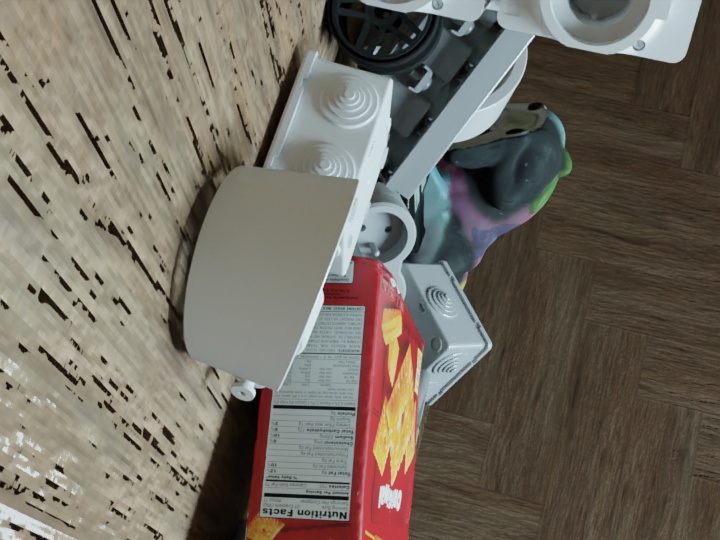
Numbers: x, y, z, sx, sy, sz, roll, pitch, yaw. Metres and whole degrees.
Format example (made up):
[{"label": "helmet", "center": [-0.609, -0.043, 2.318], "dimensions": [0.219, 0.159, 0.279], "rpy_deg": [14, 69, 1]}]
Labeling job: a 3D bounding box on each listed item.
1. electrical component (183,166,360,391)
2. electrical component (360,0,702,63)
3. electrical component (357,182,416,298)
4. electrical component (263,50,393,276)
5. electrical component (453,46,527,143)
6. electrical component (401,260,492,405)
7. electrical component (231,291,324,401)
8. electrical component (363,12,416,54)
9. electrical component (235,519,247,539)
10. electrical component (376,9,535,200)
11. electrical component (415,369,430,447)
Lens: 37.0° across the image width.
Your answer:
[{"label": "electrical component", "center": [-0.037, 0.002, 0.476], "dimensions": [0.099, 0.064, 0.099], "rpy_deg": [14, 90, -82]}, {"label": "electrical component", "center": [0.074, -0.171, 0.511], "dimensions": [0.060, 0.186, 0.105], "rpy_deg": [-59, 161, -64]}, {"label": "electrical component", "center": [0.000, 0.000, 0.779], "dimensions": [0.073, 0.052, 0.138], "rpy_deg": [-112, -151, -60]}, {"label": "electrical component", "center": [-0.017, -0.053, 0.570], "dimensions": [0.099, 0.048, 0.099], "rpy_deg": [94, 13, -70]}, {"label": "electrical component", "center": [0.058, -0.140, 0.755], "dimensions": [0.060, 0.108, 0.108], "rpy_deg": [100, 7, -67]}, {"label": "electrical component", "center": [0.046, 0.051, 0.867], "dimensions": [0.048, 0.099, 0.099], "rpy_deg": [1, 141, -42]}, {"label": "electrical component", "center": [-0.046, 0.032, 0.548], "dimensions": [0.040, 0.040, 0.078], "rpy_deg": [94, 13, -50]}, {"label": "electrical component", "center": [0.025, -0.172, 0.695], "dimensions": [0.044, 0.044, 0.065], "rpy_deg": [-3, 102, -81]}, {"label": "electrical component", "center": [-0.068, 0.195, 0.675], "dimensions": [0.044, 0.044, 0.065], "rpy_deg": [87, 23, -63]}, {"label": "electrical component", "center": [0.039, -0.113, 0.653], "dimensions": [0.121, 0.063, 0.078], "rpy_deg": [-52, -166, 9]}, {"label": "electrical component", "center": [-0.005, 0.141, 0.835], "dimensions": [0.061, 0.089, 0.150], "rpy_deg": [-60, 162, -62]}]
